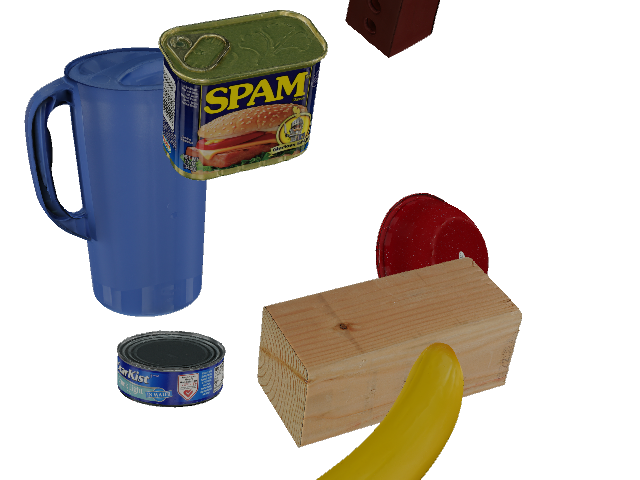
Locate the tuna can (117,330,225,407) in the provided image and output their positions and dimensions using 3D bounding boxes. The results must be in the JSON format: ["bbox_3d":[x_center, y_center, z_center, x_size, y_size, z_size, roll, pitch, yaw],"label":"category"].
[{"bbox_3d":[-0.120,0.102,0.853,0.086,0.034,0.086,4,14,-1],"label":"tuna can"}]

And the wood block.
[{"bbox_3d":[0.059,0.092,0.927,0.205,0.090,0.091,-12,40,-23],"label":"wood block"}]

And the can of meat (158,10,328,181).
[{"bbox_3d":[-0.051,-0.092,0.684,0.102,0.084,0.057,-14,49,-22],"label":"can of meat"}]

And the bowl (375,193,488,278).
[{"bbox_3d":[0.140,0.022,1.208,0.161,0.162,0.055,0,-7,-40],"label":"bowl"}]

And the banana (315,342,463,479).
[{"bbox_3d":[0.029,0.116,0.589,0.070,0.037,0.197,20,42,41],"label":"banana"}]

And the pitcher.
[{"bbox_3d":[-0.178,-0.052,1.011,0.149,0.243,0.144,9,26,13],"label":"pitcher"}]

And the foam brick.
[{"bbox_3d":[0.059,-0.191,0.822,0.051,0.053,0.078,-35,-24,-27],"label":"foam brick"}]
